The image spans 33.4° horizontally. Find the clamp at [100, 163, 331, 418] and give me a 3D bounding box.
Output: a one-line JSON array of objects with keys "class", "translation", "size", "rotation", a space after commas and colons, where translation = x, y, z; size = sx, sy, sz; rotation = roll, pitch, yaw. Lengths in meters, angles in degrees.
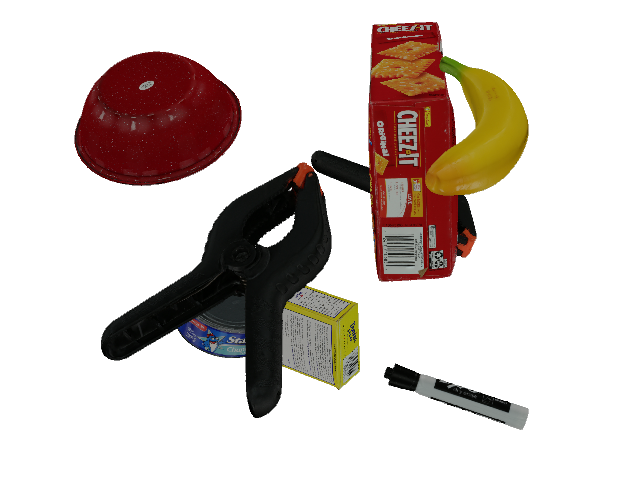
[{"class": "clamp", "translation": [-0.038, 0.027, 0.639], "size": [0.120, 0.171, 0.039], "rotation": [28, -24, 26]}]

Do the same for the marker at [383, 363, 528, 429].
[{"class": "marker", "translation": [0.111, 0.128, 0.881], "size": [0.121, 0.020, 0.020], "rotation": [18, 2, 6]}]

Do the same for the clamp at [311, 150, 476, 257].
[{"class": "clamp", "translation": [0.098, -0.057, 1.241], "size": [0.164, 0.036, 0.210], "rotation": [-16, 52, -28]}]

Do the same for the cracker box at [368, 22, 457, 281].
[{"class": "cracker box", "translation": [0.082, -0.086, 0.949], "size": [0.072, 0.164, 0.213], "rotation": [-2, 27, 5]}]

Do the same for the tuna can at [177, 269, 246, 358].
[{"class": "tuna can", "translation": [-0.080, 0.060, 0.909], "size": [0.086, 0.034, 0.086], "rotation": [13, 34, -9]}]

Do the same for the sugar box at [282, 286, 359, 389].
[{"class": "sugar box", "translation": [-0.042, 0.087, 1.149], "size": [0.176, 0.093, 0.048], "rotation": [20, 38, 32]}]

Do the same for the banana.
[{"class": "banana", "translation": [0.113, -0.077, 0.756], "size": [0.069, 0.037, 0.197], "rotation": [7, 31, 5]}]

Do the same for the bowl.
[{"class": "bowl", "translation": [-0.157, -0.126, 0.997], "size": [0.162, 0.162, 0.055], "rotation": [0, -41, 8]}]
